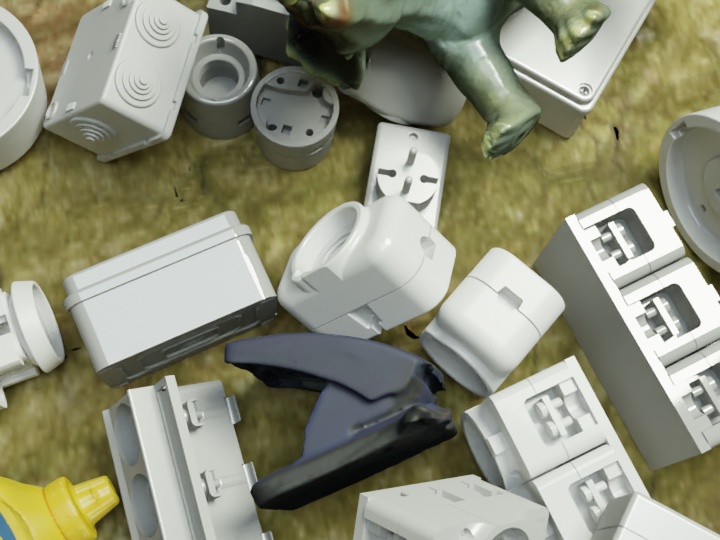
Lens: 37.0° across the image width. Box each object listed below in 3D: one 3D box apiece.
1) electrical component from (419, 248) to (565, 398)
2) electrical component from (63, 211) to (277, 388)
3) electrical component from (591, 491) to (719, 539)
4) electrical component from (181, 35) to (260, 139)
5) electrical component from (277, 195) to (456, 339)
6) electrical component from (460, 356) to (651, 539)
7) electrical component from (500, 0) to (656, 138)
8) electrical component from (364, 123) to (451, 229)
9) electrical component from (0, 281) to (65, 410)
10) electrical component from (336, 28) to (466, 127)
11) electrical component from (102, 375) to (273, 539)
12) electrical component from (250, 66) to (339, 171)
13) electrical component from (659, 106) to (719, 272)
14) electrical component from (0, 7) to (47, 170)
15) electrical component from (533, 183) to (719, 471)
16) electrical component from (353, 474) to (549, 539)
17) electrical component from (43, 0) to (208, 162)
[{"bbox_3d":[0.074,0.035,0.633,0.054,0.095,0.059,40,75,9],"label":"electrical component"},{"bbox_3d":[-0.111,0.018,0.637,0.113,0.078,0.057,-23,79,-10],"label":"electrical component"},{"bbox_3d":[0.143,0.160,0.529,0.066,0.047,0.076,28,74,5],"label":"electrical component"},{"bbox_3d":[-0.091,-0.119,0.695,0.055,0.047,0.055,1,73,-3],"label":"electrical component"},{"bbox_3d":[0.000,0.000,0.630,0.059,0.095,0.053,42,42,-25],"label":"electrical component"},{"bbox_3d":[0.119,0.136,0.608,0.062,0.089,0.150,-24,76,-10],"label":"electrical component"},{"bbox_3d":[0.124,-0.163,0.716,0.109,0.056,0.108,31,74,6],"label":"electrical component"},{"bbox_3d":[0.028,-0.051,0.667,0.047,0.075,0.083,10,73,0],"label":"electrical component"},{"bbox_3d":[-0.211,0.040,0.636,0.057,0.058,0.078,-20,75,-6],"label":"electrical component"},{"bbox_3d":[0.021,-0.133,0.701,0.077,0.044,0.079,14,30,-32],"label":"electrical component"},{"bbox_3d":[-0.096,0.127,0.609,0.063,0.079,0.121,-6,71,-36],"label":"electrical component"},{"bbox_3d":[-0.042,-0.095,0.691,0.055,0.047,0.055,1,73,-3],"label":"electrical component"},{"bbox_3d":[0.244,-0.055,0.667,0.060,0.108,0.108,-22,76,-16],"label":"electrical component"},{"bbox_3d":[-0.250,-0.110,0.676,0.108,0.060,0.108,1,73,-3],"label":"electrical component"},{"bbox_3d":[0.175,0.034,0.642,0.062,0.089,0.150,-25,76,-10],"label":"electrical component"},{"bbox_3d":[0.042,0.191,0.553,0.089,0.062,0.150,2,99,-44],"label":"electrical component"},{"bbox_3d":[-0.147,-0.122,0.666,0.048,0.100,0.099,26,69,-35],"label":"electrical component"}]
